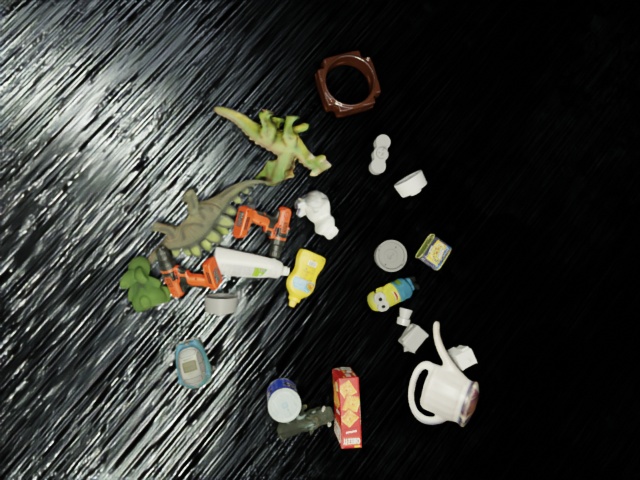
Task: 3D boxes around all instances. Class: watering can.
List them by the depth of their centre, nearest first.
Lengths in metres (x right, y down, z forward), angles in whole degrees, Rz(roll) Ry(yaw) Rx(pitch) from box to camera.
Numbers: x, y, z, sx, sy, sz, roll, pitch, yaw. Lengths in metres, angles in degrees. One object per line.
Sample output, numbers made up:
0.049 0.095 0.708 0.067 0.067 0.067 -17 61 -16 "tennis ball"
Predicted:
0.418 0.463 1.703 0.225 0.345 0.104 19 10 24 "watering can"

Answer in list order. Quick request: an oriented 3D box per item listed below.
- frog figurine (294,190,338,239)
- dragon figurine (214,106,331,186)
0.005 -0.086 1.710 0.160 0.134 0.125 33 53 14 "frog figurine"
-0.162 -0.304 1.731 0.410 0.242 0.122 7 3 -6 "dragon figurine"
